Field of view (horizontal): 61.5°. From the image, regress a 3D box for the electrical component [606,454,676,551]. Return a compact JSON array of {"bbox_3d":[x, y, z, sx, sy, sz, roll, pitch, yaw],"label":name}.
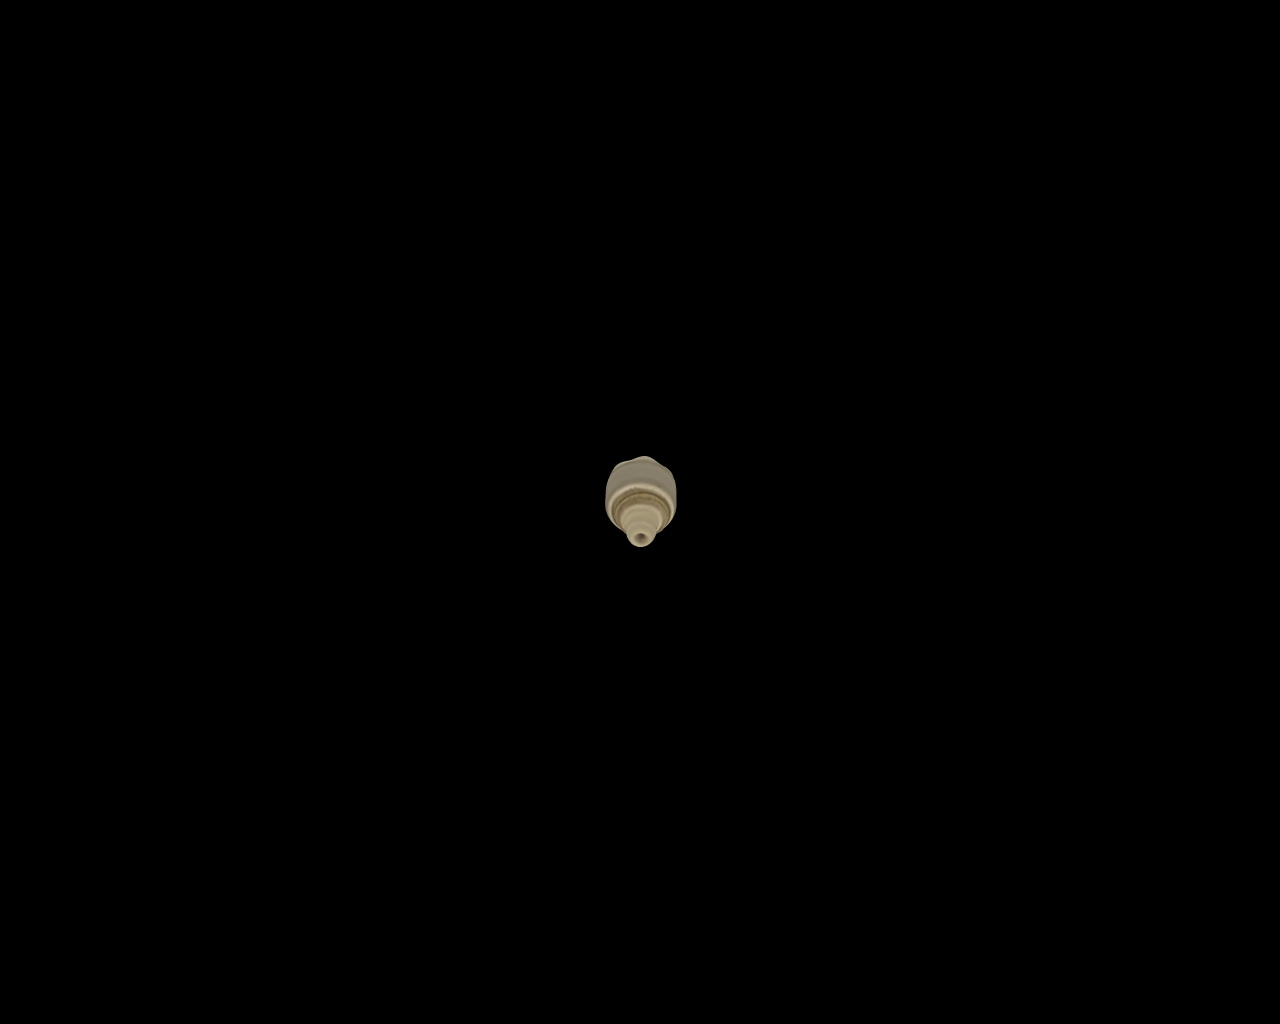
[{"bbox_3d":[0.001,-0.003,0.650,0.043,0.043,0.062,0,38,0],"label":"electrical component"}]
